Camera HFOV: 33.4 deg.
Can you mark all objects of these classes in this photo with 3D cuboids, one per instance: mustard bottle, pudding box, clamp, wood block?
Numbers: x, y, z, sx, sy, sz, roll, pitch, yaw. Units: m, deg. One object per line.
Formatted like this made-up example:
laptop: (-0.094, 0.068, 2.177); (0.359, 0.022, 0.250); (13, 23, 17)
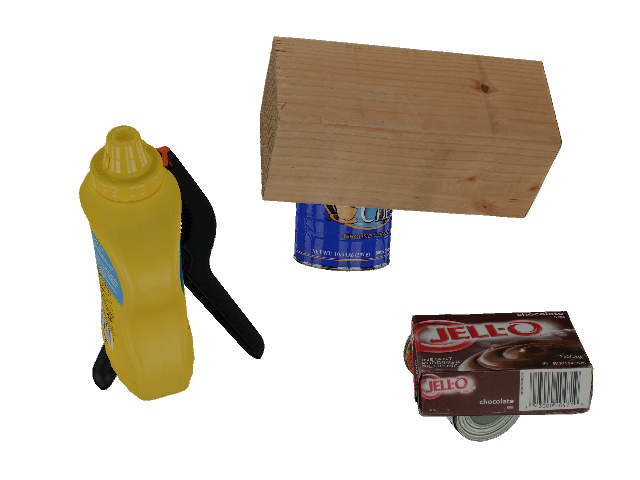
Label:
mustard bottle: (-0.113, 0.007, 0.658); (0.058, 0.096, 0.192); (-13, -41, -14)
pudding box: (0.119, 0.081, 0.719); (0.113, 0.039, 0.090); (0, 21, 2)
clamp: (-0.124, 0.023, 0.950); (0.164, 0.210, 0.036); (0, -1, -33)
wood block: (0.062, -0.084, 0.801); (0.206, 0.091, 0.090); (4, -37, -9)

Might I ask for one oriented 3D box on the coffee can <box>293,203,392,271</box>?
coffee can: (0.025, -0.048, 1.107); (0.103, 0.140, 0.103); (3, 13, -1)

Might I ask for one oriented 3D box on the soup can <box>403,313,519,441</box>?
soup can: (0.123, 0.117, 0.921); (0.068, 0.068, 0.102); (0, 25, -22)
